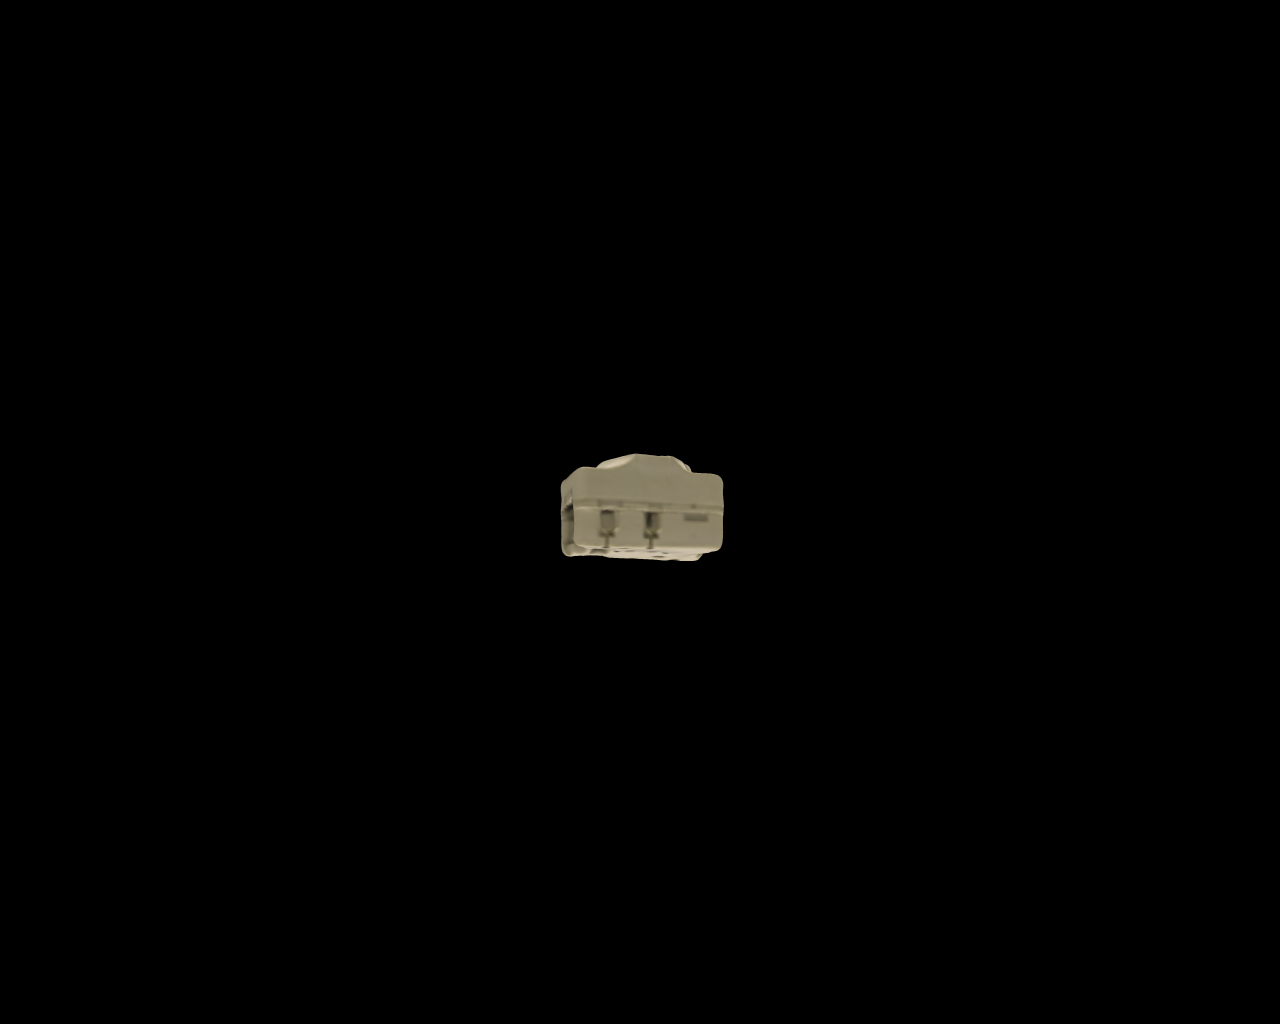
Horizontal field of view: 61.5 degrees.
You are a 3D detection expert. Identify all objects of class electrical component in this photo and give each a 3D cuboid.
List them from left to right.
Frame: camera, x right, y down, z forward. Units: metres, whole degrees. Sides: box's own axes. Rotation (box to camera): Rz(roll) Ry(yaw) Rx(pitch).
[{"bbox_3d":[0.001,-0.003,0.650,0.089,0.055,0.050,3,-11,-16],"label":"electrical component"}]
